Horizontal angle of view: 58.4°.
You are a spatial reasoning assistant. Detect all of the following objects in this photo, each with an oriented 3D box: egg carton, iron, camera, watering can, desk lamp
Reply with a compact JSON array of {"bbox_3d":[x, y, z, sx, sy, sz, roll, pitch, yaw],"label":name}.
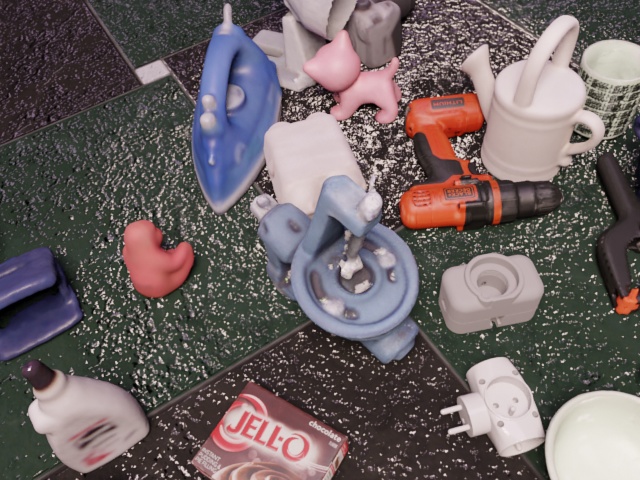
[{"bbox_3d":[-0.011,-0.091,0.704,0.107,0.069,0.150,-16,54,-6],"label":"egg carton"},{"bbox_3d":[-0.121,-0.175,0.732,0.118,0.142,0.258,-1,53,5],"label":"iron"},{"bbox_3d":[0.087,-0.356,0.871,0.137,0.101,0.142,-29,56,-15],"label":"camera"},{"bbox_3d":[0.240,-0.164,0.656,0.172,0.194,0.101,16,57,17],"label":"watering can"},{"bbox_3d":[-0.036,-0.316,0.784,0.202,0.214,0.118,20,58,19],"label":"desk lamp"}]

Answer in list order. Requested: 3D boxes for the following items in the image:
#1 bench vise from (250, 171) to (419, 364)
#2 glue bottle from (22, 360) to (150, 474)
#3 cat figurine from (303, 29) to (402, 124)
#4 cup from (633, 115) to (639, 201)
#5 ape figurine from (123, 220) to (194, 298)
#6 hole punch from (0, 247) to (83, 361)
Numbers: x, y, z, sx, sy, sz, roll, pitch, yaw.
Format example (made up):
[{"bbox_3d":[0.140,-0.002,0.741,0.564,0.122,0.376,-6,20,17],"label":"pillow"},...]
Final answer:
[{"bbox_3d":[-0.001,0.011,0.534,0.207,0.220,0.122,20,58,19],"label":"bench vise"},{"bbox_3d":[-0.206,0.144,0.484,0.078,0.173,0.037,-34,57,-18],"label":"glue bottle"},{"bbox_3d":[0.045,-0.221,0.765,0.127,0.118,0.067,3,54,8],"label":"cat figurine"},{"bbox_3d":[0.384,-0.077,0.639,0.092,0.095,0.117,-22,55,-11],"label":"cup"},{"bbox_3d":[-0.185,0.014,0.629,0.077,0.092,0.076,17,57,17],"label":"ape figurine"},{"bbox_3d":[-0.329,0.057,0.612,0.109,0.091,0.101,-30,56,-16],"label":"hole punch"}]
